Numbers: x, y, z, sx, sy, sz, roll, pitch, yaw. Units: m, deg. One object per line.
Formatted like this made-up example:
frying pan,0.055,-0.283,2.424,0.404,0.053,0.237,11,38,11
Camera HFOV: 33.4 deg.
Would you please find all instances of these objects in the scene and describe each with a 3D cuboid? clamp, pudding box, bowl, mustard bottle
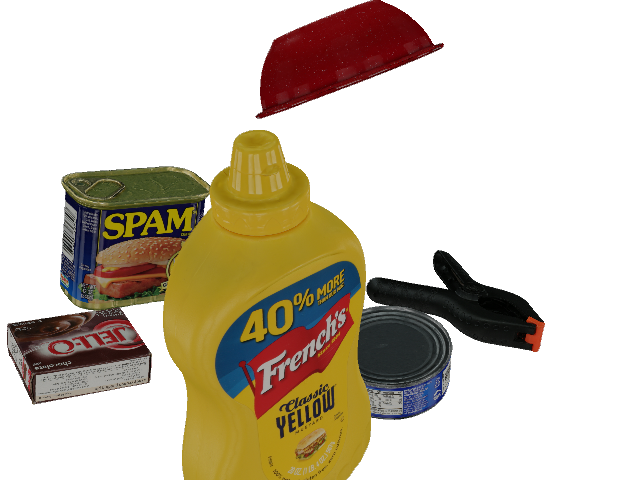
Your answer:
clamp,0.143,0.056,1.028,0.172,0.039,0.120,23,36,28
pudding box,-0.223,0.105,0.987,0.113,0.039,0.090,-10,29,-27
bowl,0.014,-0.151,0.858,0.162,0.055,0.162,-21,8,3
mustard bottle,-0.022,0.038,0.474,0.096,0.192,0.058,-25,40,-29

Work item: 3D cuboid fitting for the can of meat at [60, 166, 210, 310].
can of meat,-0.134,-0.002,0.762,0.101,0.084,0.058,-7,28,-34

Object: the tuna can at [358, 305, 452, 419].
tuna can,0.048,0.084,0.742,0.086,0.034,0.086,-2,34,1
